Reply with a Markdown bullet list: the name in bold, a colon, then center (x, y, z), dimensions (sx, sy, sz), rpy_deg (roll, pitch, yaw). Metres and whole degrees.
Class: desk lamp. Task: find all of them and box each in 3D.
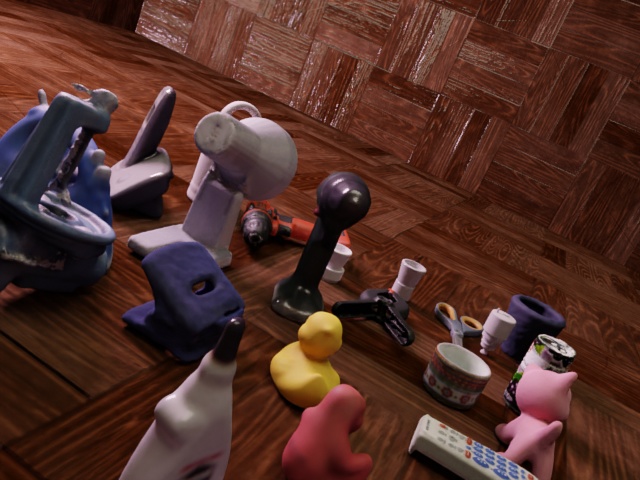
- **desk lamp**: center (-0.134, -0.071, 0.791), dimensions (0.117, 0.213, 0.204), rpy_deg (28, 18, 15)

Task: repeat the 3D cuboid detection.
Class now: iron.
- **iron**: center (-0.314, -0.083, 0.716), dimensions (0.257, 0.141, 0.119), rpy_deg (34, 21, 31)

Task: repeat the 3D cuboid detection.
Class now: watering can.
- **watering can**: center (-0.154, -0.148, 1.018), dimensions (0.172, 0.194, 0.101), rpy_deg (31, 19, 22)

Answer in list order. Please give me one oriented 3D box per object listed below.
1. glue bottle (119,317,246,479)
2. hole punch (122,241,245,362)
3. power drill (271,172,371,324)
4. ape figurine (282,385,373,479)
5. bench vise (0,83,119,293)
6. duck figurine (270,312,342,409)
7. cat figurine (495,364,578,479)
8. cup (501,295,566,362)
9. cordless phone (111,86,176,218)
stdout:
- **glue bottle**: center (-0.082, 0.123, 0.365), dimensions (0.037, 0.173, 0.078), rpy_deg (33, 20, 27)
- **hole punch**: center (-0.134, 0.061, 0.611), dimensions (0.101, 0.091, 0.109), rpy_deg (28, 18, 15)
- **power drill**: center (0.007, 0.003, 0.762), dimensions (0.076, 0.208, 0.229), rpy_deg (21, 18, -7)
- **ape figurine**: center (0.011, 0.166, 0.490), dimensions (0.076, 0.092, 0.077), rpy_deg (10, 22, -35)
- **bench vise**: center (-0.260, -0.035, 0.519), dimensions (0.121, 0.220, 0.208), rpy_deg (26, 18, 8)
- **duck figurine**: center (-0.005, 0.120, 0.610), dimensions (0.078, 0.086, 0.104), rpy_deg (19, 18, -12)
- **cat figurine**: center (0.252, 0.199, 0.652), dimensions (0.067, 0.118, 0.128), rpy_deg (26, 18, 9)
- **cup**: center (0.345, 0.150, 0.947), dimensions (0.091, 0.095, 0.118), rpy_deg (33, 20, 28)
- **cordless phone**: center (-0.263, -0.142, 0.878), dimensions (0.094, 0.185, 0.147), rpy_deg (14, 20, -28)
